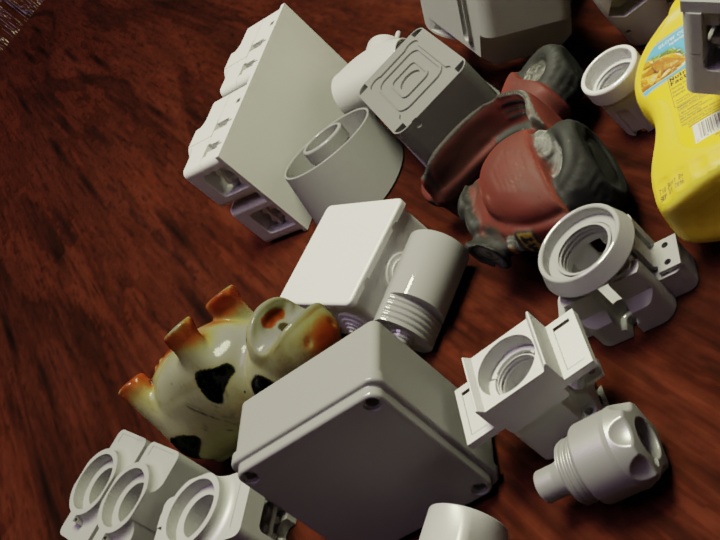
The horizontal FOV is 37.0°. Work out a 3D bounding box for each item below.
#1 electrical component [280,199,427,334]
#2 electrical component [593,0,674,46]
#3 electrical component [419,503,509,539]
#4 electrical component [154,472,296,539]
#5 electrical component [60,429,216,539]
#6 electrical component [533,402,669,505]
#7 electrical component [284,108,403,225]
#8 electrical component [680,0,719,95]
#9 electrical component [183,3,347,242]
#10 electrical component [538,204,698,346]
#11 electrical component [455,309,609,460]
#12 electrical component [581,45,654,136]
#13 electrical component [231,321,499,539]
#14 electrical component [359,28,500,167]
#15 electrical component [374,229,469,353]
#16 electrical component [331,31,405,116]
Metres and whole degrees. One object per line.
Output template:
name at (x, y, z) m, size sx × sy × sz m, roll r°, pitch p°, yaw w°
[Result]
electrical component at (0.000, 0.000, 0.778) m, size 0.100 × 0.048 × 0.099 m, roll -1°, pitch 56°, yaw 52°
electrical component at (0.192, -0.202, 0.717) m, size 0.079 × 0.077 × 0.043 m, roll -37°, pitch 33°, yaw 23°
electrical component at (0.057, 0.160, 0.533) m, size 0.079 × 0.044 × 0.077 m, roll -13°, pitch 47°, yaw 46°
electrical component at (-0.091, 0.170, 0.706) m, size 0.089 × 0.056 × 0.050 m, roll -26°, pitch 37°, yaw 34°
electrical component at (-0.185, 0.214, 0.777) m, size 0.105 × 0.060 × 0.186 m, roll 4°, pitch 60°, yaw 54°
electrical component at (0.115, 0.095, 0.528) m, size 0.062 × 0.043 × 0.043 m, roll -33°, pitch 34°, yaw 29°
electrical component at (-0.013, -0.086, 0.898) m, size 0.099 × 0.064 × 0.099 m, roll -35°, pitch 21°, yaw 15°
electrical component at (0.243, -0.125, 0.521) m, size 0.150 × 0.061 × 0.089 m, roll 10°, pitch 50°, yaw 29°
electrical component at (-0.078, -0.131, 0.967) m, size 0.060 × 0.105 × 0.186 m, roll -18°, pitch 43°, yaw 42°
electrical component at (0.135, 0.000, 0.591) m, size 0.078 × 0.057 × 0.058 m, roll -30°, pitch 36°, yaw 31°
electrical component at (0.094, 0.064, 0.569) m, size 0.081 × 0.064 × 0.042 m, roll -38°, pitch 31°, yaw 21°
electrical component at (0.169, -0.112, 0.679) m, size 0.040 × 0.046 × 0.040 m, roll -33°, pitch 34°, yaw 27°
electrical component at (0.003, 0.098, 0.608) m, size 0.109 × 0.109 × 0.056 m, roll -34°, pitch 31°, yaw 26°
electrical component at (0.056, -0.131, 0.838) m, size 0.078 × 0.057 × 0.113 m, roll -46°, pitch 31°, yaw 8°
electrical component at (0.039, 0.018, 0.712) m, size 0.043 × 0.043 × 0.081 m, roll -8°, pitch 51°, yaw 49°
electrical component at (0.021, -0.181, 0.952) m, size 0.077 × 0.044 × 0.079 m, roll -22°, pitch 41°, yaw 39°
